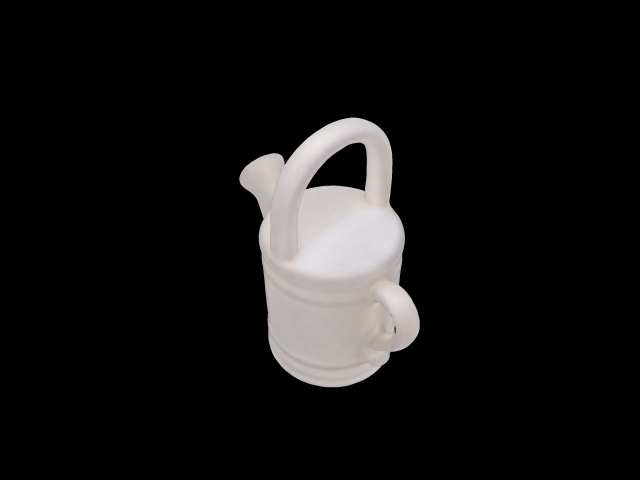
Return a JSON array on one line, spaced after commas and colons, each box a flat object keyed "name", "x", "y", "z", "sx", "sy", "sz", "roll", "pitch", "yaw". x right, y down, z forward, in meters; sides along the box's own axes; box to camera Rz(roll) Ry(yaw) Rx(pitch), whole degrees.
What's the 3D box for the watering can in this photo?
[{"name": "watering can", "x": 0.002, "y": 0.002, "z": 0.399, "sx": 0.172, "sy": 0.194, "sz": 0.101, "roll": 22, "pitch": 47, "yaw": 23}]
